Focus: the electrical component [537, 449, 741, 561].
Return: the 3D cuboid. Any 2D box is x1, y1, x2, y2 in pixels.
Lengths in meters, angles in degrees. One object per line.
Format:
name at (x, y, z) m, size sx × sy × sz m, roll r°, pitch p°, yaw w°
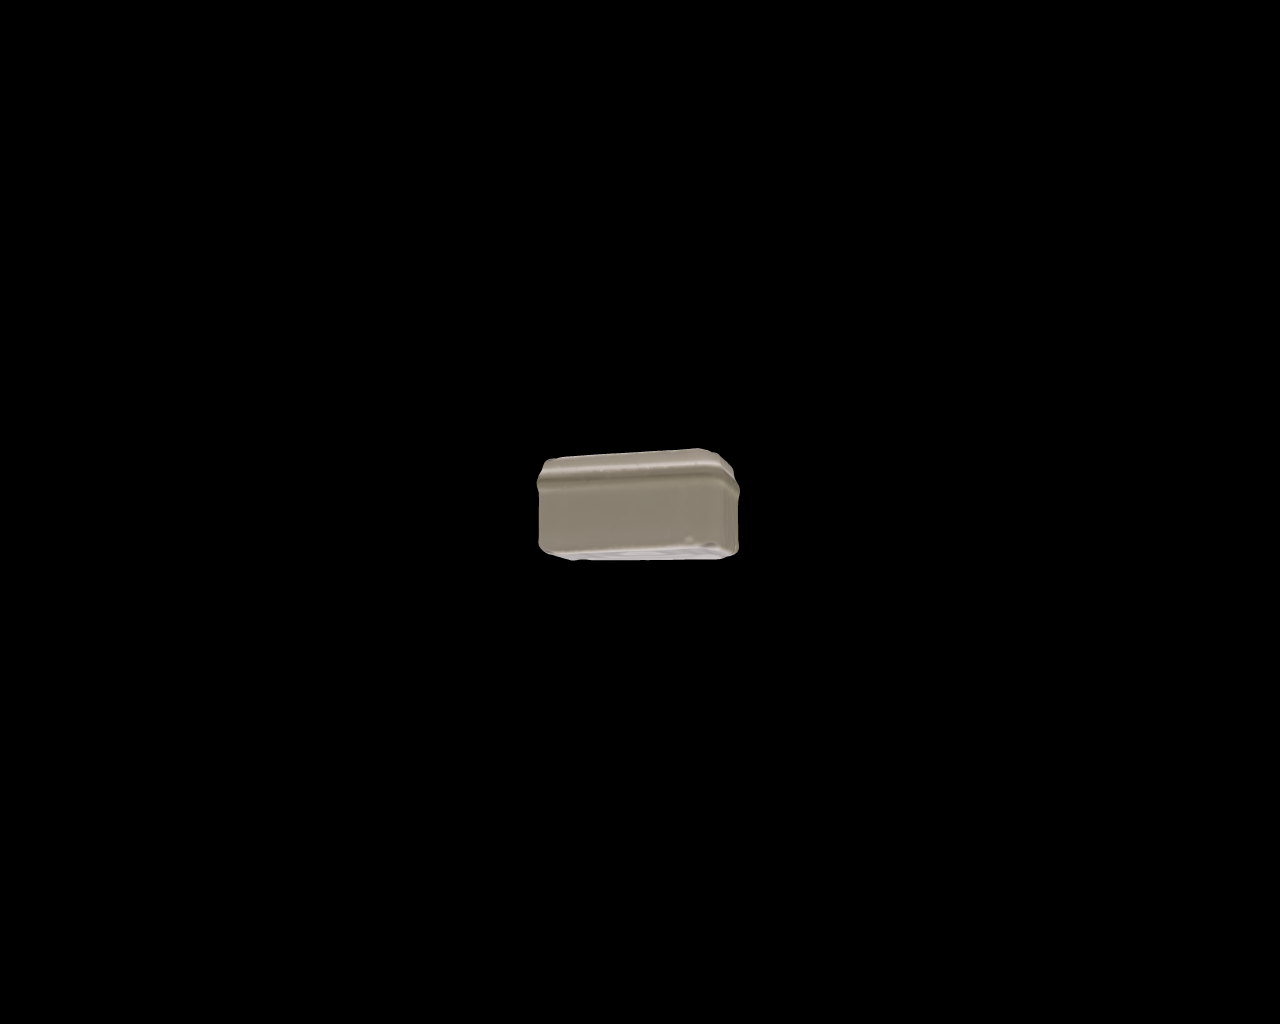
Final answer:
electrical component at (0.001, -0.003, 0.650) m, size 0.113 × 0.057 × 0.078 m, roll -2°, pitch -7°, yaw 14°
